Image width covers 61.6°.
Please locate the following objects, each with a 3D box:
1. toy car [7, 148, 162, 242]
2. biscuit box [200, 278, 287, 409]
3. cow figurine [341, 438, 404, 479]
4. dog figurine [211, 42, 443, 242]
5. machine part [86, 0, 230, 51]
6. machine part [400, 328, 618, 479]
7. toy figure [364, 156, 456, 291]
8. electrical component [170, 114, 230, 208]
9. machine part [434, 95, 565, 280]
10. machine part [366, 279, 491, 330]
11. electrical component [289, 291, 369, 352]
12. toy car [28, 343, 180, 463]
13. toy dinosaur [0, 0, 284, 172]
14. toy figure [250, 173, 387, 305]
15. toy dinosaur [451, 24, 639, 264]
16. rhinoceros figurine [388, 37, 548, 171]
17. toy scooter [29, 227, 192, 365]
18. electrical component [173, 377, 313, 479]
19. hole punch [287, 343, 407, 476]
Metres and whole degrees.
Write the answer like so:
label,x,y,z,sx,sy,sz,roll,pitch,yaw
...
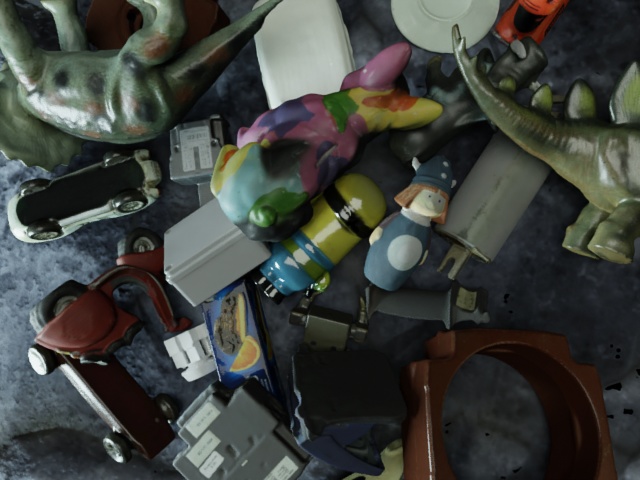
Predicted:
label,x,y,z,sx,sy,sz,roll,pitch,yaw
toy car,-0.294,-0.055,0.674,0.202,0.056,0.073,-18,78,3
biscuit box,-0.085,0.149,0.637,0.063,0.059,0.202,-16,86,3
cow figurine,0.051,0.297,0.602,0.195,0.085,0.127,-40,86,2
dog figurine,0.011,-0.104,0.550,0.219,0.192,0.108,-26,116,25
machine part,-0.205,-0.266,0.677,0.179,0.056,0.179,0,86,6
machine part,0.189,0.197,0.558,0.201,0.087,0.201,5,70,-13
toy figure,0.103,-0.018,0.587,0.058,0.064,0.154,43,112,47
electrical component,-0.145,-0.090,0.664,0.075,0.047,0.119,-4,84,6
machine part,0.206,-0.062,0.612,0.079,0.079,0.243,32,90,7
machine part,0.123,0.071,0.619,0.139,0.084,0.039,2,114,15
electrical component,0.014,0.104,0.640,0.102,0.045,0.078,8,116,9
toy car,-0.256,0.175,0.643,0.202,0.089,0.053,47,130,5
toy dinosaur,-0.229,-0.172,0.595,0.405,0.131,0.191,4,119,14
toy figure,0.001,0.001,0.621,0.180,0.089,0.082,-44,122,-3
toy dinosaur,0.326,-0.070,0.553,0.471,0.105,0.198,18,91,-13
rhinoceros figurine,0.156,-0.156,0.597,0.190,0.112,0.073,-34,125,9
toy scooter,-0.231,0.082,0.635,0.135,0.075,0.184,51,59,-8
electrical component,-0.085,0.217,0.574,0.134,0.058,0.115,44,89,6
hole punch,0.021,0.183,0.580,0.116,0.142,0.092,5,118,-10
